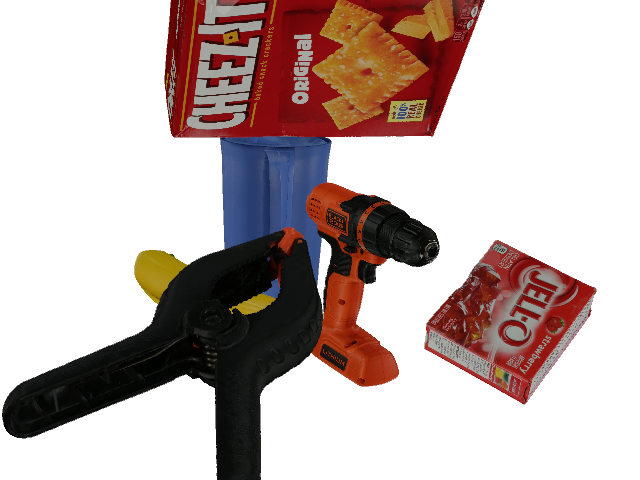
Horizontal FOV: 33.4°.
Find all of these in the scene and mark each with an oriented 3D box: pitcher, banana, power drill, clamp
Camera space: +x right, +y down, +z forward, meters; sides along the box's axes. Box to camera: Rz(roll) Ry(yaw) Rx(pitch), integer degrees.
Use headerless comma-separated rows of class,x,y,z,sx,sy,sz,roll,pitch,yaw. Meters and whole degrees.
pitcher,-0.057,-0.008,1.289,0.145,0.243,0.148,12,16,37
banana,-0.088,0.038,0.817,0.069,0.037,0.198,-14,26,-39
power drill,0.048,0.047,1.075,0.057,0.188,0.185,-8,22,-32
clamp,-0.043,0.055,0.484,0.120,0.039,0.171,29,48,22

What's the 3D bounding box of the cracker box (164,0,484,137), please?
cracker box,-0.001,-0.149,0.787,0.213,0.072,0.164,-2,-34,-14

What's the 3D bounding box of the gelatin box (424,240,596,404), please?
gelatin box,0.119,0.048,0.667,0.073,0.030,0.089,29,55,24
